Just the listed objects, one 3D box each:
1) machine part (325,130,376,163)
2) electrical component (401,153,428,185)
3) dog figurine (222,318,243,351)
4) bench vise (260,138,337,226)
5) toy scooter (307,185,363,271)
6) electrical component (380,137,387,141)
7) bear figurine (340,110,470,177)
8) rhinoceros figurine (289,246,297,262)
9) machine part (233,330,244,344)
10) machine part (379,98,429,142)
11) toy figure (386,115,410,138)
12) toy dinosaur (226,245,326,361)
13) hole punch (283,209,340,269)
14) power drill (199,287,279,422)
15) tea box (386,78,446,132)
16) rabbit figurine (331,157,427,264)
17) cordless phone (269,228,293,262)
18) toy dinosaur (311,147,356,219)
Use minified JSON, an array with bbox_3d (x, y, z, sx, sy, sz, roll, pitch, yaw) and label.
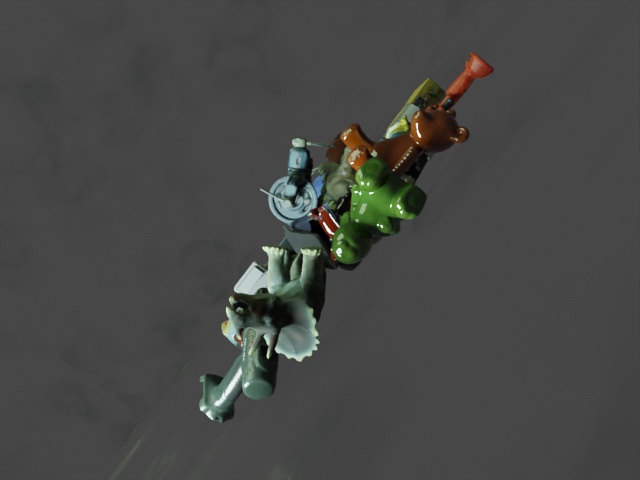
[{"bbox_3d":[0.104,-0.260,1.695,0.179,0.179,0.056,-46,10,45],"label":"machine part"},{"bbox_3d":[0.176,-0.140,1.063,0.102,0.045,0.078,-68,3,-59],"label":"electrical component"},{"bbox_3d":[-0.142,0.170,1.368,0.219,0.108,0.191,-50,4,-4],"label":"dog figurine"},{"bbox_3d":[-0.058,-0.130,1.285,0.241,0.129,0.223,-71,0,-75],"label":"bench vise"},{"bbox_3d":[0.054,-0.043,1.037,0.184,0.135,0.075,-54,6,-24],"label":"toy scooter"},{"bbox_3d":[0.129,-0.147,1.100,0.074,0.048,0.119,95,-165,-49],"label":"electrical component"},{"bbox_3d":[0.154,-0.182,0.967,0.196,0.131,0.120,-33,38,23],"label":"bear figurine"},{"bbox_3d":[-0.055,0.056,1.378,0.073,0.112,0.190,-23,-3,6],"label":"rhinoceros figurine"},{"bbox_3d":[-0.097,0.162,1.194,0.201,0.087,0.201,-56,7,-18],"label":"machine part"},{"bbox_3d":[0.210,-0.270,1.414,0.243,0.079,0.079,-53,7,0],"label":"machine part"},{"bbox_3d":[0.193,-0.214,1.234,0.082,0.089,0.180,-34,23,23],"label":"toy figure"},{"bbox_3d":[-0.043,0.104,0.976,0.404,0.131,0.192,10,-97,-81],"label":"toy dinosaur"},{"bbox_3d":[-0.002,-0.004,1.196,0.116,0.142,0.092,3,50,43],"label":"hole punch"},{"bbox_3d":[-0.144,0.226,1.014,0.207,0.086,0.232,-46,30,20],"label":"power drill"},{"bbox_3d":[0.271,-0.363,1.526,0.169,0.068,0.098,-55,8,-17],"label":"tea box"},{"bbox_3d":[0.074,-0.035,0.915,0.170,0.121,0.159,-51,1,-9],"label":"rabbit figurine"},{"bbox_3d":[-0.085,0.043,1.559,0.146,0.089,0.184,-55,4,-10],"label":"cordless phone"},{"bbox_3d":[0.064,-0.133,1.312,0.198,0.105,0.472,-55,24,15],"label":"toy dinosaur"}]
